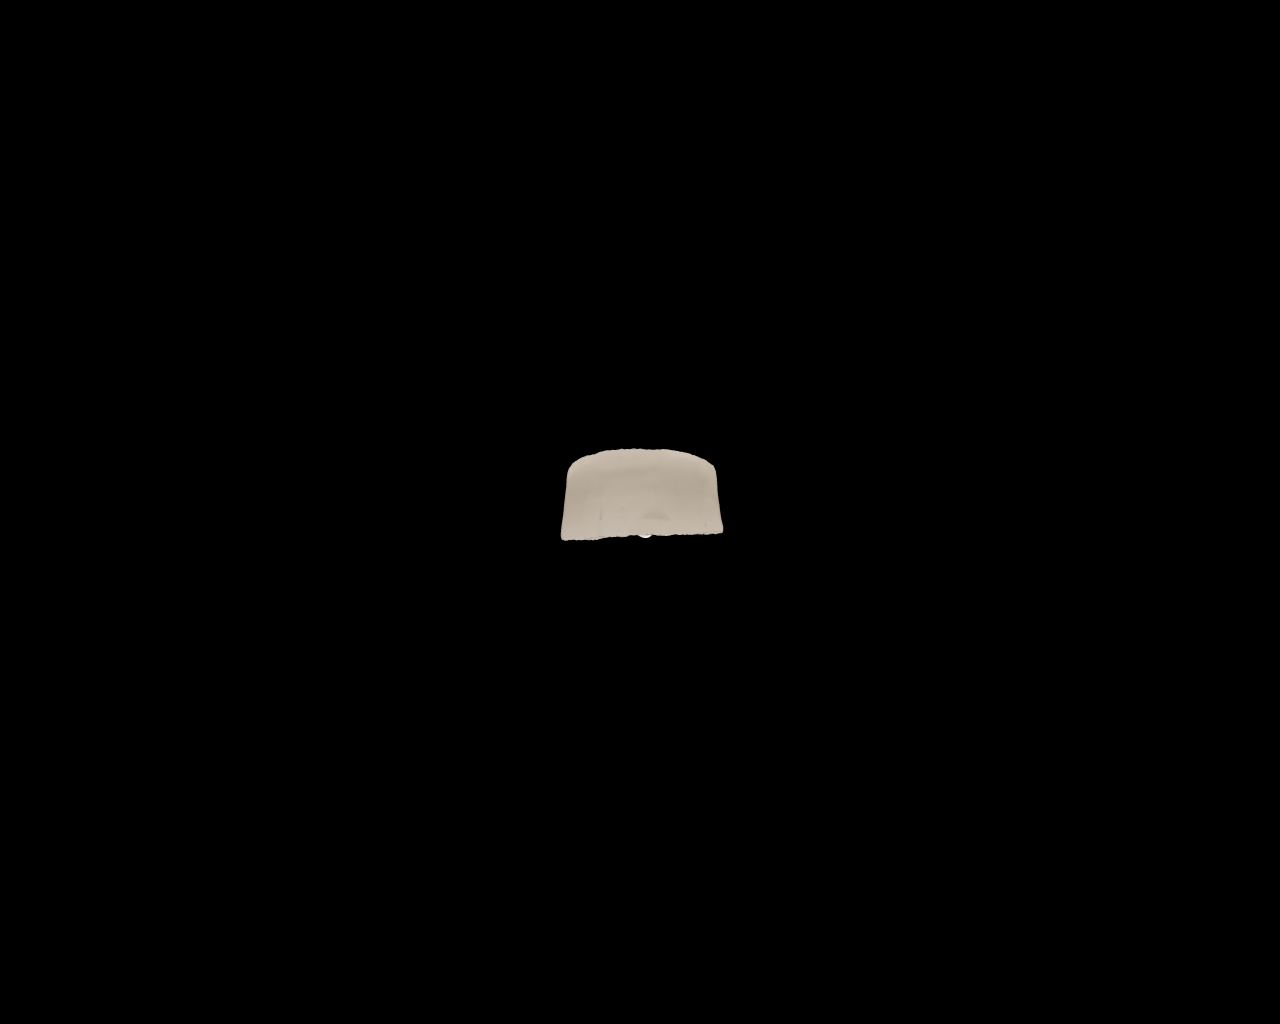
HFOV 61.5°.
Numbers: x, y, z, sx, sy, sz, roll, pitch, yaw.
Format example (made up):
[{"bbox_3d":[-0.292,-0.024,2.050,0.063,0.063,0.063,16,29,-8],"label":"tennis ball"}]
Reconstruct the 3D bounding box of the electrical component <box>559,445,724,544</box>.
[{"bbox_3d":[0.001,-0.003,0.650,0.099,0.064,0.099,0,-14,0],"label":"electrical component"}]
